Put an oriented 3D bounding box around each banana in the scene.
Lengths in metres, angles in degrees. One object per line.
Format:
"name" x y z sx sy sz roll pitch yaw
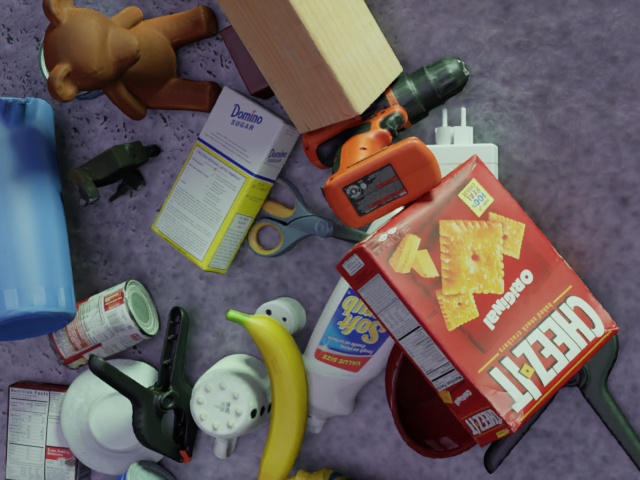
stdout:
"banana" -0.045 0.158 1.077 0.069 0.037 0.198 -10 98 -2

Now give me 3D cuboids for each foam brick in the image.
"foam brick" -0.059 -0.192 1.112 0.051 0.053 0.078 -27 85 14

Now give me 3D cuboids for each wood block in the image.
"wood block" -0.021 -0.218 1.028 0.091 0.090 0.206 -11 119 46

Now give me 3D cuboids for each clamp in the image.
"clamp" -0.179 0.166 1.127 0.039 0.120 0.171 14 117 55
"clamp" 0.236 0.139 1.056 0.164 0.036 0.210 -6 90 4

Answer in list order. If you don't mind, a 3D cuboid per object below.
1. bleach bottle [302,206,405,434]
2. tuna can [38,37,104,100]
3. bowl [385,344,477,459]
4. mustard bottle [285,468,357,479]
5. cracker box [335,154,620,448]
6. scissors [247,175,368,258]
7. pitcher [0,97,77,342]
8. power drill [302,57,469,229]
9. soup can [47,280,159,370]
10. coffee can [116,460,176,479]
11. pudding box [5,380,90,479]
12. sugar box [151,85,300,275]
"bleach bottle" 0.051 0.090 1.092 0.102 0.068 0.251 30 101 11
"tuna can" -0.265 -0.198 1.172 0.086 0.033 0.086 1 93 14
"bowl" 0.118 0.130 1.053 0.055 0.161 0.162 19 99 54
"mustard bottle" 0.044 0.275 1.083 0.192 0.096 0.058 15 96 13
"cracker box" 0.146 0.052 0.976 0.164 0.072 0.214 -37 85 -28
"scissors" -0.007 0.001 1.092 0.202 0.016 0.096 35 113 32
"pitcher" -0.333 -0.018 1.128 0.145 0.149 0.243 -15 75 7
"power drill" 0.068 -0.097 1.021 0.184 0.187 0.057 -30 114 14
"soup can" -0.236 0.092 1.160 0.102 0.068 0.068 -23 87 13
"coffee can" -0.216 0.320 1.147 0.140 0.102 0.103 -41 83 13
"pudding box" -0.304 0.218 1.198 0.090 0.039 0.113 4 91 13
"sugar box" -0.099 -0.062 1.120 0.093 0.048 0.176 35 98 30
